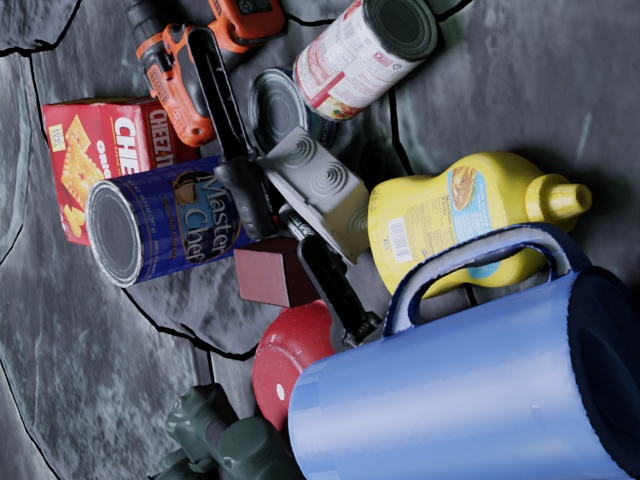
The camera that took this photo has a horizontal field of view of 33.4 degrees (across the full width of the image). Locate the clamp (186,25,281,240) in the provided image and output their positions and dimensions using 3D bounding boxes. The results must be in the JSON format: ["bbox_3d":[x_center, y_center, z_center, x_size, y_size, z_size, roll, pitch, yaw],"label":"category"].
[{"bbox_3d":[-0.071,-0.073,0.927,0.210,0.036,0.164,71,-176,-62],"label":"clamp"}]

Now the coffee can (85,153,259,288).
[{"bbox_3d":[-0.137,-0.021,1.018,0.103,0.140,0.103,24,121,46],"label":"coffee can"}]

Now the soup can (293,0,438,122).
[{"bbox_3d":[0.033,-0.142,0.813,0.102,0.068,0.068,-34,76,51],"label":"soup can"}]

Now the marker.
[{"bbox_3d":[-0.006,0.001,0.931,0.121,0.020,0.020,-131,40,-54],"label":"marker"}]

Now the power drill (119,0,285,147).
[{"bbox_3d":[-0.116,-0.203,0.994,0.188,0.057,0.184,-39,75,54],"label":"power drill"}]

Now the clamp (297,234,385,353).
[{"bbox_3d":[0.030,0.069,0.874,0.120,0.039,0.171,45,155,28],"label":"clamp"}]

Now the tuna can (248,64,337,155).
[{"bbox_3d":[-0.025,-0.110,0.929,0.086,0.033,0.086,22,120,46],"label":"tuna can"}]

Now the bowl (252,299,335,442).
[{"bbox_3d":[-0.015,0.135,0.992,0.162,0.055,0.162,23,120,46],"label":"bowl"}]

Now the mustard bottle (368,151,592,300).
[{"bbox_3d":[0.115,-0.013,0.765,0.192,0.058,0.096,-15,85,54],"label":"mustard bottle"}]

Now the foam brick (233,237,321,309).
[{"bbox_3d":[-0.035,0.029,0.979,0.078,0.052,0.051,6,108,52],"label":"foam brick"}]

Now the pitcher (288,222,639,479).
[{"bbox_3d":[0.096,0.100,0.723,0.243,0.149,0.145,-19,130,36],"label":"pitcher"}]

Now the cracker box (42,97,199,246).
[{"bbox_3d":[-0.214,-0.071,1.156,0.214,0.071,0.164,9,111,50],"label":"cracker box"}]
